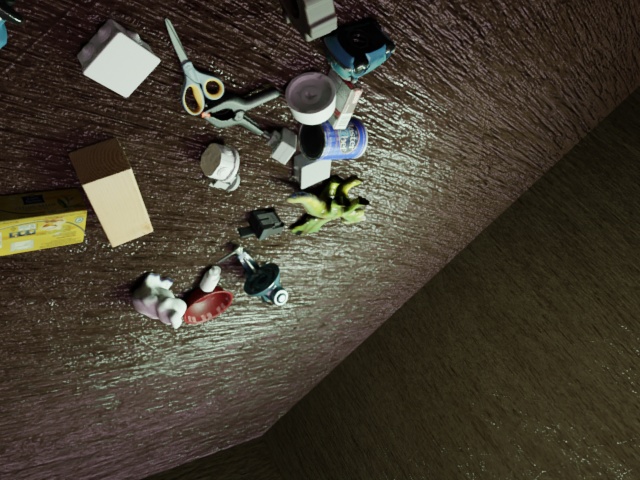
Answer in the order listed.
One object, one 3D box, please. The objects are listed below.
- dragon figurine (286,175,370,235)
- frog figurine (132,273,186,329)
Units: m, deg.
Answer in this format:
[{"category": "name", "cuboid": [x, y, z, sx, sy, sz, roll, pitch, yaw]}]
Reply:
[{"category": "dragon figurine", "cuboid": [0.005, -0.077, 1.521, 0.412, 0.124, 0.238, -7, 150, -43]}, {"category": "frog figurine", "cuboid": [-0.419, 0.178, 1.359, 0.123, 0.162, 0.134, -28, 152, -11]}]
